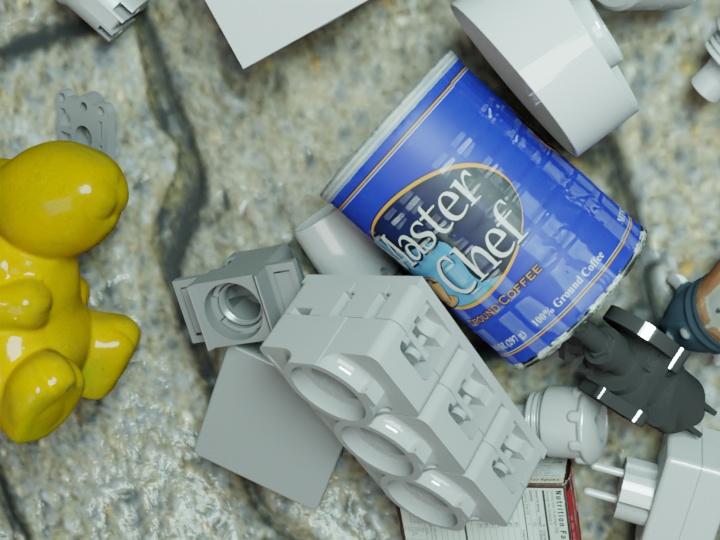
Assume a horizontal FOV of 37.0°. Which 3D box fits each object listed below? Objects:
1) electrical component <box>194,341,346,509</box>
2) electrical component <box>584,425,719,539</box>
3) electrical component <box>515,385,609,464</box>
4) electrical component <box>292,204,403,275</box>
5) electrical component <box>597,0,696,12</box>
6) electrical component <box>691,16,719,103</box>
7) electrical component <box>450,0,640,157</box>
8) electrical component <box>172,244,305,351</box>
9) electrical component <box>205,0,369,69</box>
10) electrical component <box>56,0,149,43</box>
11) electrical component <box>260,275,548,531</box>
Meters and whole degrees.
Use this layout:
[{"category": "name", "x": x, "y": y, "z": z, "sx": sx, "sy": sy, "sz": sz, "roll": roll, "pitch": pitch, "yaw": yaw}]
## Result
[{"category": "electrical component", "x": -0.047, "y": 0.089, "z": 0.684, "sx": 0.100, "sy": 0.048, "sz": 0.099, "roll": 24, "pitch": 117, "yaw": 6}, {"category": "electrical component", "x": 0.172, "y": 0.133, "z": 0.635, "sx": 0.076, "sy": 0.047, "sz": 0.083, "roll": 14, "pitch": 115, "yaw": 11}, {"category": "electrical component", "x": 0.114, "y": 0.090, "z": 0.638, "sx": 0.062, "sy": 0.048, "sz": 0.048, "roll": -1, "pitch": 112, "yaw": 27}, {"category": "electrical component", "x": 0.000, "y": 0.000, "z": 0.635, "sx": 0.043, "sy": 0.043, "sz": 0.081, "roll": -28, "pitch": 102, "yaw": 25}, {"category": "electrical component", "x": 0.161, "y": -0.189, "z": 0.502, "sx": 0.074, "sy": 0.052, "sz": 0.138, "roll": -8, "pitch": 128, "yaw": -25}, {"category": "electrical component", "x": 0.192, "y": -0.110, "z": 0.531, "sx": 0.048, "sy": 0.048, "sz": 0.062, "roll": 41, "pitch": 124, "yaw": -2}, {"category": "electrical component", "x": 0.093, "y": -0.105, "z": 0.536, "sx": 0.064, "sy": 0.099, "sz": 0.099, "roll": -31, "pitch": 100, "yaw": 19}, {"category": "electrical component", "x": -0.066, "y": 0.014, "z": 0.650, "sx": 0.081, "sy": 0.063, "sz": 0.042, "roll": -9, "pitch": 110, "yaw": 20}, {"category": "electrical component", "x": -0.052, "y": -0.196, "z": 0.559, "sx": 0.089, "sy": 0.061, "sz": 0.150, "roll": -24, "pitch": 103, "yaw": 24}, {"category": "electrical component", "x": -0.150, "y": -0.159, "z": 0.618, "sx": 0.046, "sy": 0.040, "sz": 0.040, "roll": 44, "pitch": 117, "yaw": -11}, {"category": "electrical component", "x": 0.024, "y": 0.076, "z": 0.599, "sx": 0.089, "sy": 0.061, "sz": 0.150, "roll": 1, "pitch": 137, "yaw": 45}]
